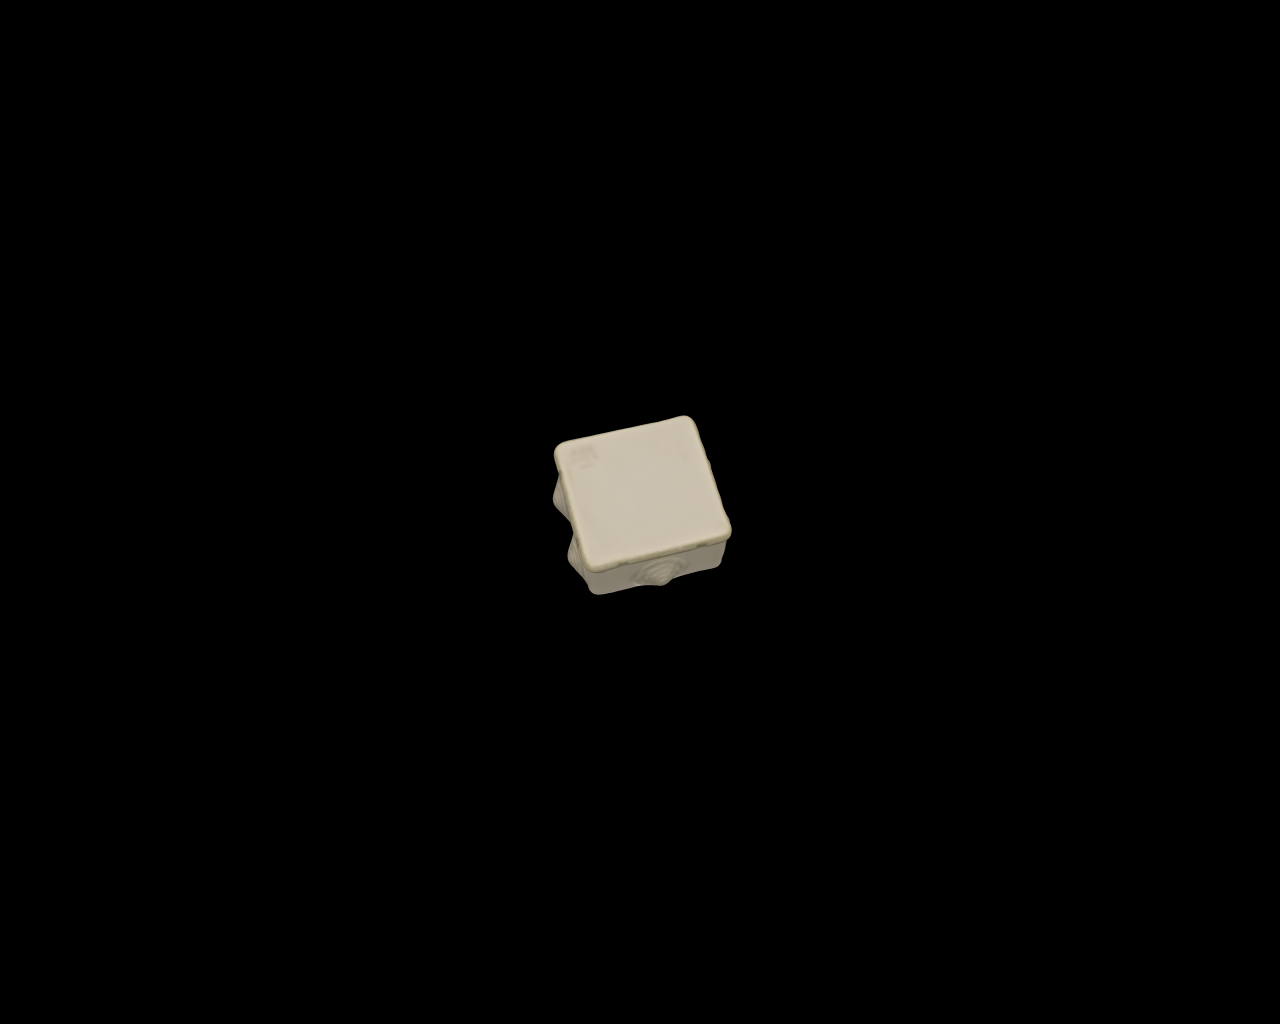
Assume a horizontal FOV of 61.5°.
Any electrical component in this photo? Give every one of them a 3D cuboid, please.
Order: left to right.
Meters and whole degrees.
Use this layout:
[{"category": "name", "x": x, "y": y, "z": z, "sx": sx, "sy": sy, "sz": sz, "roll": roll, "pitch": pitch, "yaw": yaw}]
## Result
[{"category": "electrical component", "x": 0.001, "y": -0.003, "z": 0.650, "sx": 0.100, "sy": 0.100, "sz": 0.048, "roll": -13, "pitch": -28, "yaw": -7}]
